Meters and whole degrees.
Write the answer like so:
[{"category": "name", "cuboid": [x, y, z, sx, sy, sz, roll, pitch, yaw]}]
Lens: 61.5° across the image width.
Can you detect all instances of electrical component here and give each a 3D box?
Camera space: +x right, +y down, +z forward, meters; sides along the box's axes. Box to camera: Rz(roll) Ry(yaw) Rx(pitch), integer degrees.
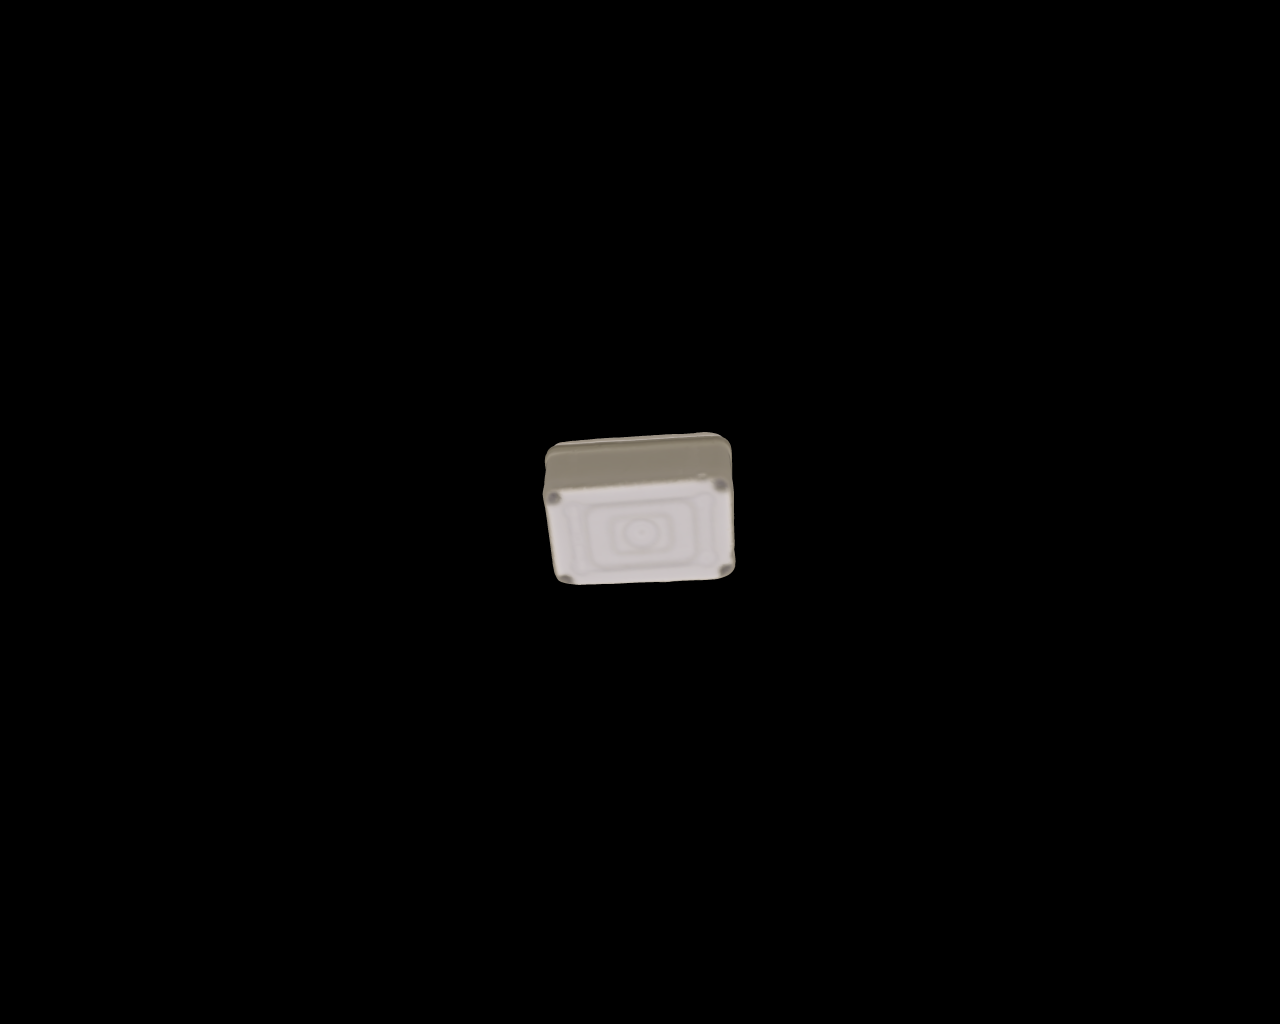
[{"category": "electrical component", "cuboid": [0.001, -0.003, 0.650, 0.113, 0.078, 0.057, -3, 35, 2]}]
